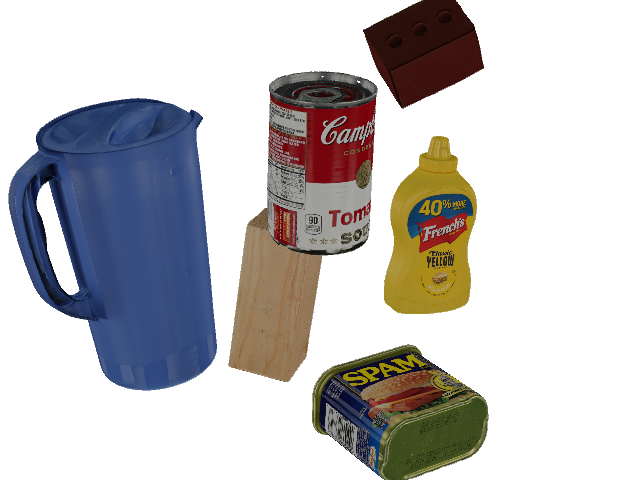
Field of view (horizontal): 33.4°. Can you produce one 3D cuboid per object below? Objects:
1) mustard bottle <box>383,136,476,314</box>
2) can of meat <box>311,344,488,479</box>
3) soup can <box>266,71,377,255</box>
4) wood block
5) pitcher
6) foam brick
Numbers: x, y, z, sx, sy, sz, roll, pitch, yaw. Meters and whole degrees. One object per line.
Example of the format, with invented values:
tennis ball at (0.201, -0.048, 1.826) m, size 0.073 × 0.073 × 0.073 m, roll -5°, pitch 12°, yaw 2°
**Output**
mustard bottle at (0.122, -0.018, 1.157) m, size 0.096 × 0.192 × 0.058 m, roll -4°, pitch 20°, yaw -20°
can of meat at (0.059, 0.125, 0.774) m, size 0.101 × 0.057 × 0.084 m, roll -12°, pitch 26°, yaw -32°
soup can at (0.000, -0.050, 0.684) m, size 0.068 × 0.102 × 0.068 m, roll 1°, pitch 25°, yaw -1°
wood block at (-0.058, 0.072, 1.440) m, size 0.090 × 0.206 × 0.090 m, roll 13°, pitch 21°, yaw 11°
pitcher at (-0.167, 0.009, 0.929) m, size 0.149 × 0.243 × 0.145 m, roll -5°, pitch 25°, yaw 2°
foam brick at (0.084, -0.154, 0.858) m, size 0.078 × 0.053 × 0.051 m, roll -27°, pitch -35°, yaw 0°
